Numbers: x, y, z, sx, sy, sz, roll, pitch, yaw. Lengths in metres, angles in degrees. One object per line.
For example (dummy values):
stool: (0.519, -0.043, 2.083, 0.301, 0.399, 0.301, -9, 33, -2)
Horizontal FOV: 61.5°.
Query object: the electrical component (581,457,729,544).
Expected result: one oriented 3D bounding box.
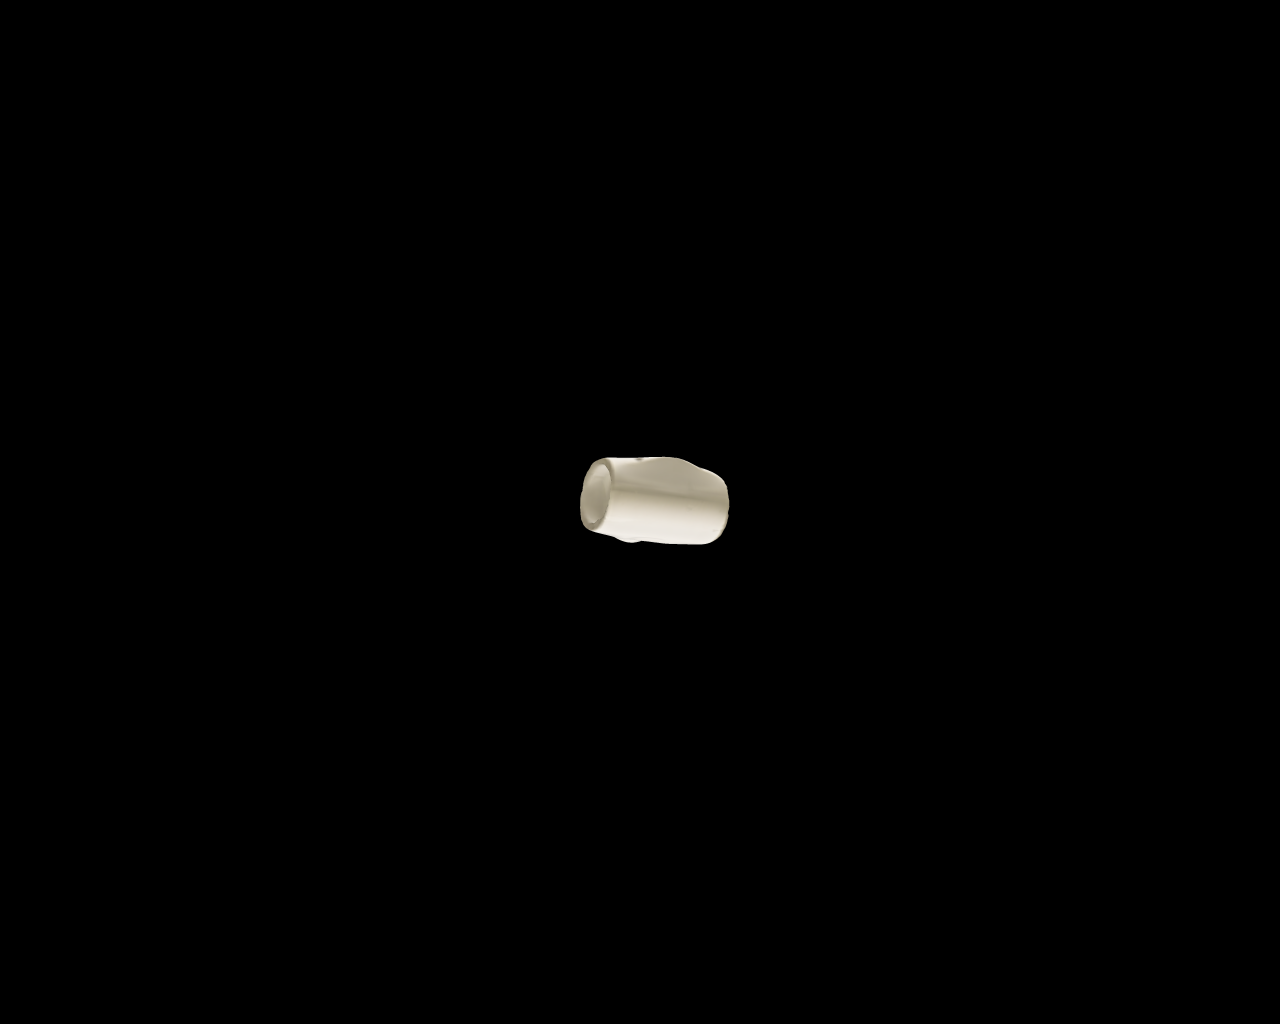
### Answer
electrical component: (0.001, -0.003, 0.650, 0.077, 0.043, 0.079, 7, -15, -26)
